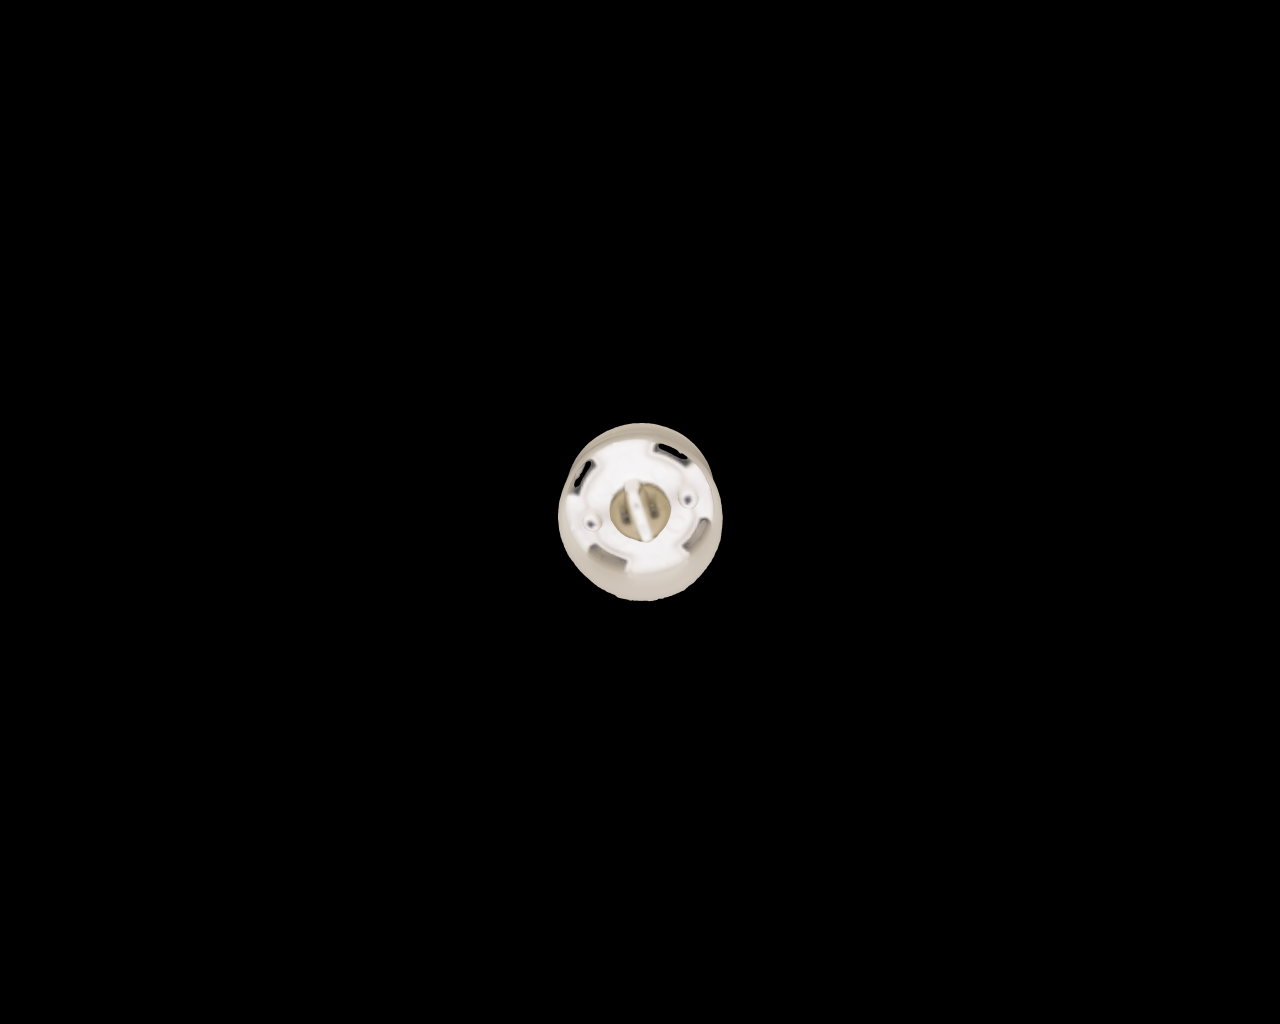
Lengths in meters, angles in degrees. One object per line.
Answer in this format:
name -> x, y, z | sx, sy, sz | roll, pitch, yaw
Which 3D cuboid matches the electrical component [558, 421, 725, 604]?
electrical component -> 0.001, -0.003, 0.650 | 0.099, 0.099, 0.064 | 0, 27, 0
